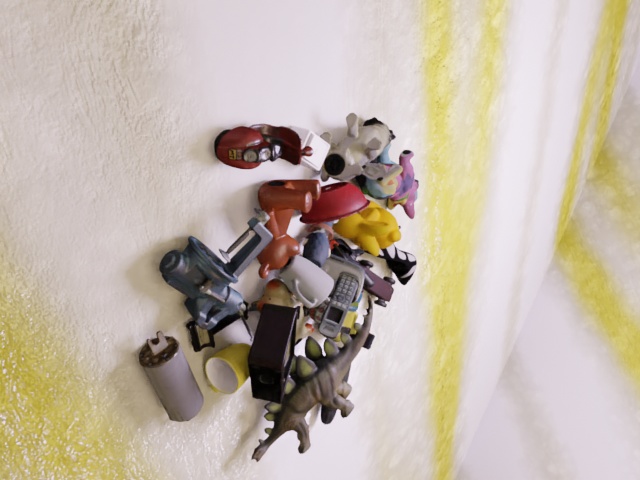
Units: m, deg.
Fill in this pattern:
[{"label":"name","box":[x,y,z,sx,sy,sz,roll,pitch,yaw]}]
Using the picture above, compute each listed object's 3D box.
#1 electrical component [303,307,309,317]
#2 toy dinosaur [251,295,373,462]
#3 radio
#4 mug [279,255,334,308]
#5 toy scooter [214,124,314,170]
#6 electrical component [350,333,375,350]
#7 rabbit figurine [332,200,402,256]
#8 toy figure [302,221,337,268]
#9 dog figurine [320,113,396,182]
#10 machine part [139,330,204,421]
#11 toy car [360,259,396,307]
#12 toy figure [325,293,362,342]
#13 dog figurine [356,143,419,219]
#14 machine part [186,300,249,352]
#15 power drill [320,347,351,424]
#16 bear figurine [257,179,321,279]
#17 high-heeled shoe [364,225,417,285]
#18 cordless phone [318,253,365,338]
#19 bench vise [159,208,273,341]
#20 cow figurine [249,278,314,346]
[{"label":"electrical component","box":[-0.023,0.140,1.321,0.063,0.021,0.093,-26,129,-41]},{"label":"toy dinosaur","box":[-0.006,0.341,1.288,0.471,0.105,0.198,-45,107,-5]},{"label":"radio","box":[-0.096,0.240,1.113,0.229,0.073,0.131,94,7,-53]},{"label":"mug","box":[-0.038,0.091,1.147,0.107,0.081,0.109,43,34,-16]},{"label":"toy scooter","box":[-0.093,-0.168,0.983,0.184,0.135,0.075,-22,126,-42]},{"label":"electrical component","box":[0.115,0.275,1.519,0.119,0.075,0.047,28,87,-49]},{"label":"rabbit figurine","box":[0.104,-0.023,1.311,0.173,0.163,0.121,13,111,-35]},{"label":"toy figure","box":[-0.003,-0.005,1.224,0.064,0.058,0.154,47,42,-34]},{"label":"dog figurine","box":[0.084,-0.201,1.233,0.172,0.121,0.190,-33,175,20]},{"label":"machine part","box":[-0.281,0.266,1.023,0.079,0.079,0.242,-38,136,-33]},{"label":"toy car","box":[0.147,0.123,1.498,0.202,0.053,0.089,34,71,-49]},{"label":"toy figure","box":[0.056,0.176,1.393,0.089,0.082,0.180,7,108,-40]},{"label":"dog figurine","box":[0.183,-0.128,1.373,0.191,0.109,0.219,-47,141,-26]},{"label":"machine part","box":[-0.207,0.167,1.098,0.139,0.039,0.084,-32,123,-35]},{"label":"power drill","box":[0.004,0.405,1.447,0.207,0.086,0.232,14,97,-49]},{"label":"bear figurine","box":[-0.070,-0.021,1.096,0.120,0.132,0.195,-53,145,-66]},{"label":"high-heeled shoe","box":[0.194,0.069,1.510,0.145,0.086,0.248,-38,131,-28]},{"label":"cordless phone","box":[0.014,0.127,1.245,0.088,0.147,0.184,84,28,-66]},{"label":"bench vise","box":[-0.169,0.050,1.001,0.240,0.129,0.223,-46,126,-2]},{"label":"cow figurine","box":[-0.087,0.166,1.211,0.127,0.086,0.194,-44,138,-37]}]
